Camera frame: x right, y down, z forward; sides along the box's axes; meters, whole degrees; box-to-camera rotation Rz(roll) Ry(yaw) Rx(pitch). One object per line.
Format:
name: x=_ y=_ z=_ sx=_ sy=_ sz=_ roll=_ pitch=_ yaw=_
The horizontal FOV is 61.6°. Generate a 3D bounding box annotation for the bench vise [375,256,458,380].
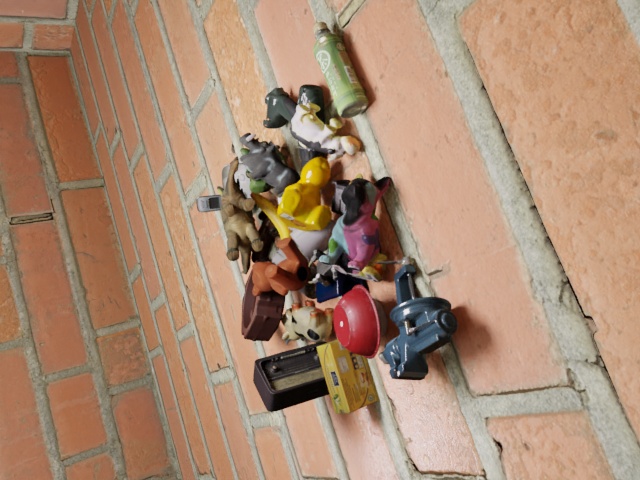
bench vise: x=0.184 y=0.152 z=1.086 sx=0.223 sy=0.129 sz=0.241 roll=116 pitch=153 yaw=-55

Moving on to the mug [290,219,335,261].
mug: x=-0.003 y=-0.004 z=1.324 sx=0.081 sy=0.107 sz=0.109 roll=53 pitch=179 yaw=43

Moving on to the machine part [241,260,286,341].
machine part: x=-0.165 y=0.178 z=1.567 sx=0.201 sy=0.087 sz=0.201 roll=120 pitch=154 yaw=-43

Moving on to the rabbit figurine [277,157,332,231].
rabbit figurine: x=-0.023 y=-0.110 z=1.271 sx=0.162 sy=0.122 sz=0.173 roll=141 pitch=149 yaw=-78

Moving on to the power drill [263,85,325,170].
power drill: x=-0.063 y=-0.283 z=1.347 sx=0.208 sy=0.086 sz=0.231 roll=43 pitch=135 yaw=47

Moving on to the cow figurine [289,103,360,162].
cow figurine: x=0.007 y=-0.229 z=1.222 sx=0.167 sy=0.068 sz=0.098 roll=39 pitch=125 yaw=9

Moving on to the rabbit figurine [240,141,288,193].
rabbit figurine: x=-0.167 y=-0.192 z=1.497 sx=0.159 sy=0.121 sz=0.170 roll=67 pitch=160 yaw=5

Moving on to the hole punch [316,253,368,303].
hole punch: x=0.043 y=0.093 z=1.297 sx=0.142 sy=0.092 sz=0.115 roll=-32 pitch=69 yaw=58

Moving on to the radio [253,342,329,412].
radio: x=-0.052 y=0.346 z=1.385 sx=0.131 sy=0.229 sz=0.073 roll=46 pitch=134 yaw=46

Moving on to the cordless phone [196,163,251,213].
cordless phone: x=-0.290 y=-0.155 z=1.625 sx=0.089 sy=0.184 sz=0.146 roll=15 pitch=112 yaw=58

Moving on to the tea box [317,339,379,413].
tea box: x=0.067 y=0.327 z=1.319 sx=0.068 sy=0.098 sz=0.169 roll=-28 pitch=75 yaw=55

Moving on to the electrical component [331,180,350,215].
electrical component: x=0.064 y=-0.077 z=1.249 sx=0.075 sy=0.048 sz=0.119 roll=28 pitch=120 yaw=50

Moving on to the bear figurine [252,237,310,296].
bear figurine: x=-0.121 y=0.076 z=1.374 sx=0.196 sy=0.131 sz=0.120 roll=-2 pitch=54 yaw=44

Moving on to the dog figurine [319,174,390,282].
dog figurine: x=0.096 y=-0.032 z=1.169 sx=0.109 sy=0.191 sz=0.219 roll=13 pitch=81 yaw=36

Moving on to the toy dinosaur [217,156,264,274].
toy dinosaur: x=-0.229 y=-0.039 z=1.536 sx=0.199 sy=0.105 sz=0.470 roll=-112 pitch=19 yaw=-49

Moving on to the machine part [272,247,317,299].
machine part: x=-0.056 y=0.086 z=1.447 sx=0.243 sy=0.079 sz=0.079 roll=34 pitch=127 yaw=45

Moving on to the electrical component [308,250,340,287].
electrical component: x=0.010 y=0.063 z=1.253 sx=0.078 sy=0.045 sz=0.102 roll=-44 pitch=34 yaw=38

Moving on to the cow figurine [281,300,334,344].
cow figurine: x=-0.041 y=0.232 z=1.467 sx=0.195 sy=0.085 sz=0.127 roll=8 pitch=100 yaw=54

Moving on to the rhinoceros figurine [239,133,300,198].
rhinoceros figurine: x=-0.134 y=-0.192 z=1.360 sx=0.190 sy=0.073 sz=0.112 roll=42 pitch=93 yaw=6

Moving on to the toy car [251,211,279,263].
toy car: x=-0.171 y=-0.003 z=1.615 sx=0.089 sy=0.053 sz=0.202 roll=59 pitch=143 yaw=32
